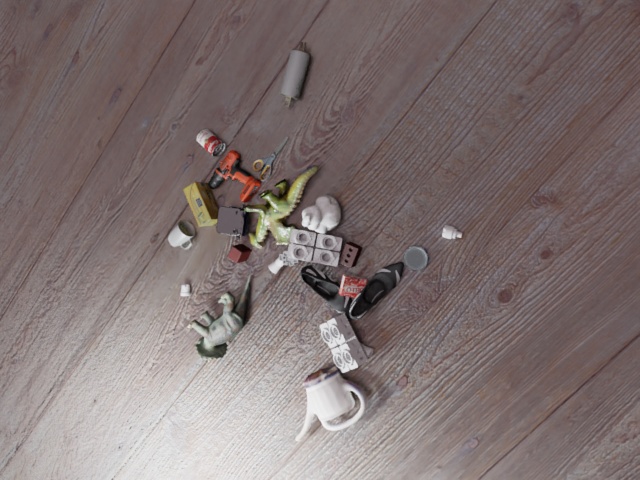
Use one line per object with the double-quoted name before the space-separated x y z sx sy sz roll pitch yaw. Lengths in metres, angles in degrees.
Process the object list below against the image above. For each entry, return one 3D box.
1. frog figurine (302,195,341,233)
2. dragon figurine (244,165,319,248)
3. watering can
"frog figurine" 0.006 -0.093 1.841 0.123 0.160 0.136 18 100 19
"dragon figurine" -0.128 -0.093 1.947 0.407 0.124 0.241 -26 100 23
"watering can" 0.007 0.601 1.897 0.344 0.104 0.226 -30 80 21
